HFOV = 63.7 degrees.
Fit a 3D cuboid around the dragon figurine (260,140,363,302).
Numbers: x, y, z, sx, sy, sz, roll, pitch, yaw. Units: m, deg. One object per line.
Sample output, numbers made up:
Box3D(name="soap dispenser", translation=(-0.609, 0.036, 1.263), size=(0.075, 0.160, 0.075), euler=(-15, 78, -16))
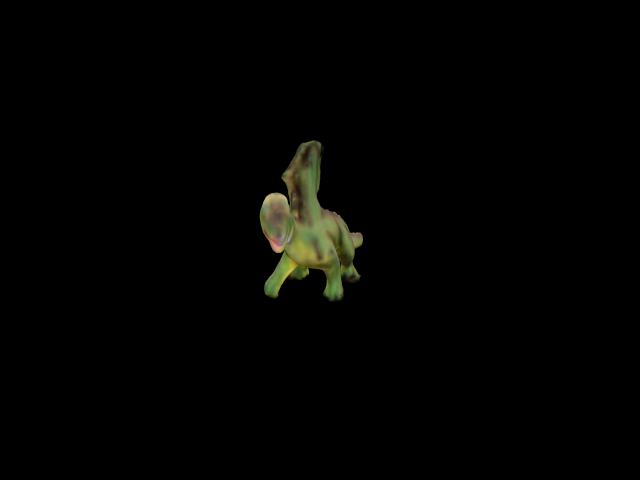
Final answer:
Box3D(name="dragon figurine", translation=(0.003, -0.043, 0.850), size=(0.122, 0.239, 0.416), euler=(6, 19, 19))
